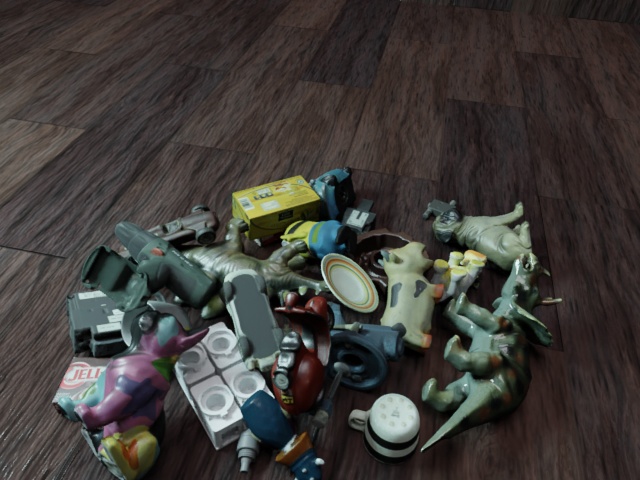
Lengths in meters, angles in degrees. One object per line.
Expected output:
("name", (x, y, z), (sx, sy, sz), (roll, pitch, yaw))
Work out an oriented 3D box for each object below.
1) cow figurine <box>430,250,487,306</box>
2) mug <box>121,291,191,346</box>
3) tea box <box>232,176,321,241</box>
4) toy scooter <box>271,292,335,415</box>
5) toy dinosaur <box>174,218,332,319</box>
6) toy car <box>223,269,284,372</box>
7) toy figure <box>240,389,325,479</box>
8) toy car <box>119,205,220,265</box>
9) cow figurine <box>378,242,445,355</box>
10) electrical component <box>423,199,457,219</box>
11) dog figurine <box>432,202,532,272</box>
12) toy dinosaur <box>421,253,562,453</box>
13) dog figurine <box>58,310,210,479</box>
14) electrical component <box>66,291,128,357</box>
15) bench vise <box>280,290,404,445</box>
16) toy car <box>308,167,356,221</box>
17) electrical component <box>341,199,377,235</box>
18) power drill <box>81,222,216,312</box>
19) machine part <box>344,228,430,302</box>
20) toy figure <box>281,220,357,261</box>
("cow figurine", (0.277, 0.077, 1.064), (0.068, 0.098, 0.167), (27, 27, 33))
("mug", (-0.278, 0.136, 0.922), (0.081, 0.107, 0.109), (-32, 69, 16))
("tea box", (-0.095, -0.071, 1.166), (0.170, 0.068, 0.098), (-16, 47, -24))
("toy scooter", (-0.030, 0.149, 0.774), (0.075, 0.135, 0.184), (1, 56, 22))
("toy dinosaur", (-0.189, 0.054, 1.050), (0.472, 0.104, 0.198), (11, 44, 17))
("toy car", (-0.111, 0.131, 0.898), (0.073, 0.056, 0.202), (-11, 50, -17))
("toy figure", (-0.050, 0.289, 0.786), (0.154, 0.064, 0.058), (49, 36, 0))
("toy car", (-0.294, -0.011, 1.041), (0.202, 0.053, 0.089), (-18, 47, -4))
("cow figurine", (0.157, 0.096, 0.974), (0.127, 0.085, 0.195), (14, 73, 6))
("electrical component", (0.288, -0.072, 1.280), (0.063, 0.021, 0.094), (24, 45, 24))
("dog figurine", (0.343, 0.008, 1.148), (0.191, 0.121, 0.172), (-7, 36, 11))
("toy dinosaur", (0.289, 0.203, 0.890), (0.192, 0.131, 0.405), (23, 53, 6))
("dog figurine", (-0.250, 0.215, 0.796), (0.219, 0.191, 0.108), (-40, 16, -34))
("electrical component", (-0.379, 0.145, 0.946), (0.115, 0.058, 0.134), (-6, 34, -28))
("bench vise", (0.015, 0.199, 0.878), (0.224, 0.128, 0.241), (12, 37, 15))
("toy car", (0.015, -0.111, 1.256), (0.103, 0.109, 0.162), (0, 28, 25))
("electrical component", (0.088, -0.041, 1.215), (0.075, 0.047, 0.119), (13, 41, 12))
("power drill", (-0.298, 0.044, 0.892), (0.232, 0.086, 0.207), (34, 5, 8))
("machine part", (0.133, 0.050, 1.105), (0.179, 0.056, 0.179), (0, 40, 0))
("toy figure", (0.000, -0.001, 1.097), (0.180, 0.082, 0.089), (-7, 26, 45))
